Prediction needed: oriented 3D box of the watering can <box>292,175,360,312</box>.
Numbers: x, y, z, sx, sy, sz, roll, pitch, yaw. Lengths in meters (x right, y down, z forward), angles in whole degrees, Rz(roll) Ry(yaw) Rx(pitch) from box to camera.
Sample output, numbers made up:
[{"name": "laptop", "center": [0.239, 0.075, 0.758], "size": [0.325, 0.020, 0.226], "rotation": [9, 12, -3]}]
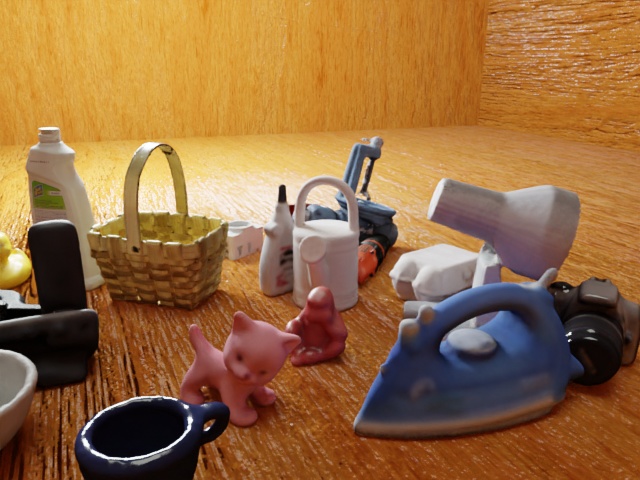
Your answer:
[{"name": "watering can", "center": [0.010, 0.003, 0.845], "size": [0.101, 0.194, 0.172], "rotation": [-2, 18, -9]}]

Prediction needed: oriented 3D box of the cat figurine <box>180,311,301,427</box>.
[{"name": "cat figurine", "center": [-0.085, 0.122, 0.595], "size": [0.127, 0.118, 0.067], "rotation": [9, 20, 26]}]

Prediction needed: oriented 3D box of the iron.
[{"name": "iron", "center": [0.152, 0.111, 0.596], "size": [0.259, 0.141, 0.118], "rotation": [-8, 19, -24]}]

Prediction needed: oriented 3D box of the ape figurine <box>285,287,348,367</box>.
[{"name": "ape figurine", "center": [-0.002, 0.102, 0.703], "size": [0.077, 0.092, 0.076], "rotation": [9, 20, 26]}]

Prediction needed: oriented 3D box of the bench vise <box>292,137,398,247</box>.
[{"name": "bench vise", "center": [0.059, -0.075, 1.051], "size": [0.208, 0.220, 0.121], "rotation": [-15, 23, -40]}]

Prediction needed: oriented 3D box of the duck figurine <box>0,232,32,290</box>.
[{"name": "duck figurine", "center": [-0.517, 0.029, 0.927], "size": [0.077, 0.086, 0.104], "rotation": [3, 18, 7]}]

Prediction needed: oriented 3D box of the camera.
[{"name": "camera", "center": [0.309, 0.105, 0.688], "size": [0.142, 0.101, 0.137], "rotation": [9, 20, 26]}]

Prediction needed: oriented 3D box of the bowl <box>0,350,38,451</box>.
[{"name": "bowl", "center": [-0.341, 0.167, 0.514], "size": [0.167, 0.075, 0.167], "rotation": [1, 18, 0]}]

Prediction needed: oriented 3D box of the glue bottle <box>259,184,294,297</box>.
[{"name": "glue bottle", "center": [-0.059, -0.002, 0.894], "size": [0.037, 0.173, 0.078], "rotation": [16, 24, 41]}]

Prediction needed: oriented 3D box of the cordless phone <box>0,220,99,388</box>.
[{"name": "cordless phone", "center": [-0.329, 0.069, 0.641], "size": [0.148, 0.185, 0.093], "rotation": [-9, 20, -27]}]

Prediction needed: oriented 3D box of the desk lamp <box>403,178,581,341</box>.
[{"name": "desk lamp", "center": [0.214, 0.027, 0.743], "size": [0.203, 0.214, 0.118], "rotation": [2, 18, 6]}]

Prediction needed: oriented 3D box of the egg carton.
[{"name": "egg carton", "center": [0.189, 0.056, 0.891], "size": [0.151, 0.069, 0.107], "rotation": [-13, 22, -36]}]

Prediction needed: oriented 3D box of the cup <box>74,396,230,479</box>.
[{"name": "cup", "center": [-0.124, 0.180, 0.447], "size": [0.118, 0.095, 0.091], "rotation": [-12, 22, -34]}]
